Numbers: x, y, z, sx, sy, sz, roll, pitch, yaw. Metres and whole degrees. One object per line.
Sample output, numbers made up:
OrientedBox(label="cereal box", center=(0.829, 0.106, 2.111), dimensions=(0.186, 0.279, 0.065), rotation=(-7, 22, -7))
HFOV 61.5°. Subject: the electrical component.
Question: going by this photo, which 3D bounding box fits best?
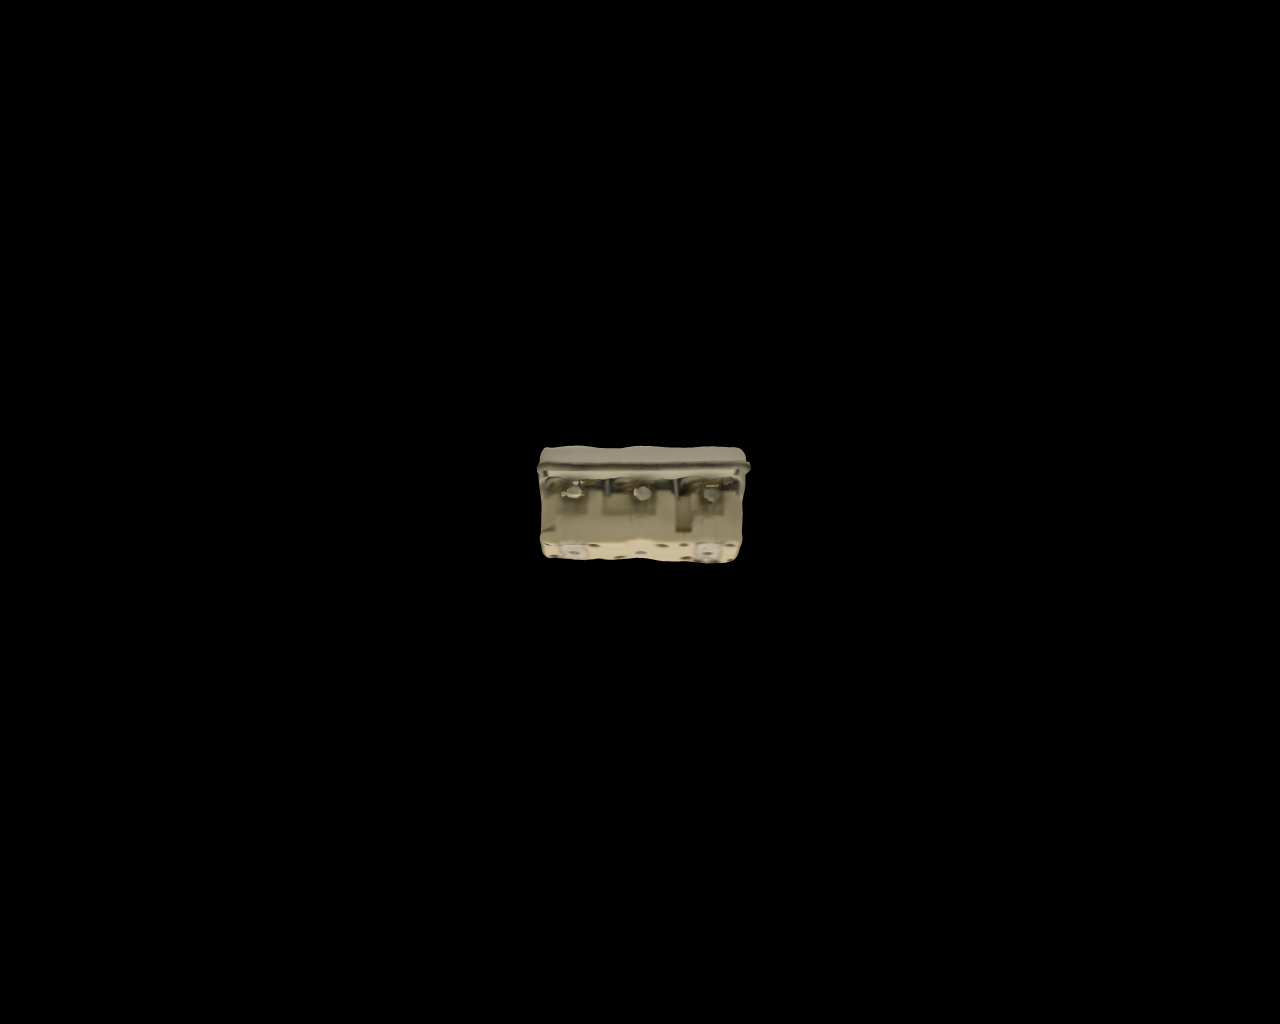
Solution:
OrientedBox(label="electrical component", center=(0.001, -0.003, 0.650), dimensions=(0.121, 0.063, 0.078), rotation=(1, -19, -2))
